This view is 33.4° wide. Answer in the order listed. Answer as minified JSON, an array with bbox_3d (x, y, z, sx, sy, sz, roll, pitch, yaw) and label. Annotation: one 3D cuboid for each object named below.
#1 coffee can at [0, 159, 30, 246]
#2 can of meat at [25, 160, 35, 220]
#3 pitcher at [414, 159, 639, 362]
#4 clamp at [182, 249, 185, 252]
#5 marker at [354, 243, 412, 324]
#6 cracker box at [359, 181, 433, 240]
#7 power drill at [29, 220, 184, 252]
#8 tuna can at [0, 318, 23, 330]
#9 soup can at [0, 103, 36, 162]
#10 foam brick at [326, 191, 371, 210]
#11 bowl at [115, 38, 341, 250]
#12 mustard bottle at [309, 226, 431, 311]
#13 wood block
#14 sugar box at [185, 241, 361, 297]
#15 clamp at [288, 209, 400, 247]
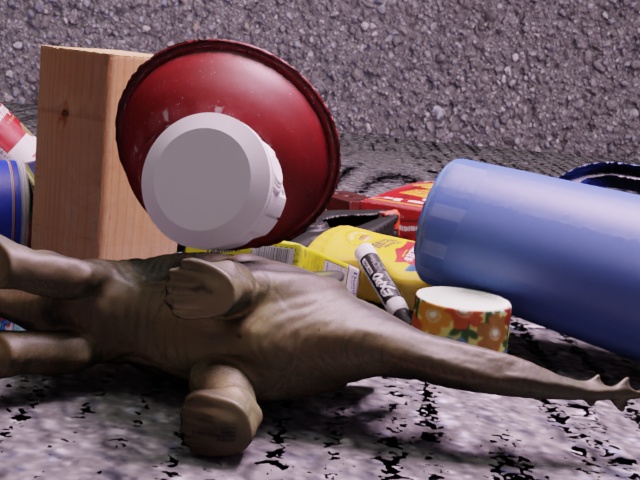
[{"bbox_3d":[-0.330,-0.021,0.926,0.140,0.103,0.103,1,11,-24],"label":"coffee can"},{"bbox_3d":[-0.225,-0.042,0.988,0.083,0.057,0.102,-18,40,-24],"label":"can of meat"},{"bbox_3d":[0.207,0.007,0.846,0.243,0.145,0.149,17,14,21],"label":"pitcher"},{"bbox_3d":[-0.092,0.006,0.889,0.039,0.120,0.171,39,18,15],"label":"clamp"},{"bbox_3d":[0.056,0.043,0.896,0.020,0.020,0.121,1,33,-22],"label":"marker"},{"bbox_3d":[0.154,-0.020,1.262,0.164,0.072,0.213,9,11,20],"label":"cracker box"},{"bbox_3d":[-0.204,-0.036,1.099,0.184,0.057,0.187,1,23,-5],"label":"power drill"},{"bbox_3d":[-0.251,0.050,0.765,0.086,0.034,0.086,5,10,-1],"label":"tuna can"},{"bbox_3d":[-0.310,-0.085,1.043,0.102,0.068,0.068,47,-4,-19],"label":"soup can"},{"bbox_3d":[0.031,-0.029,1.306,0.052,0.051,0.078,-3,13,-38],"label":"foam brick"},{"bbox_3d":[-0.069,-0.050,0.715,0.162,0.162,0.055,7,32,9],"label":"bowl"},{"bbox_3d":[0.086,0.032,0.970,0.192,0.058,0.096,13,19,34],"label":"mustard bottle"},{"bbox_3d":[-0.176,-0.052,0.886,0.091,0.206,0.090,14,13,37],"label":"wood block"},{"bbox_3d":[-0.034,0.027,0.864,0.093,0.048,0.176,9,-2,17],"label":"sugar box"},{"bbox_3d":[-0.007,0.001,1.085,0.209,0.036,0.165,-7,20,-18],"label":"clamp"}]
